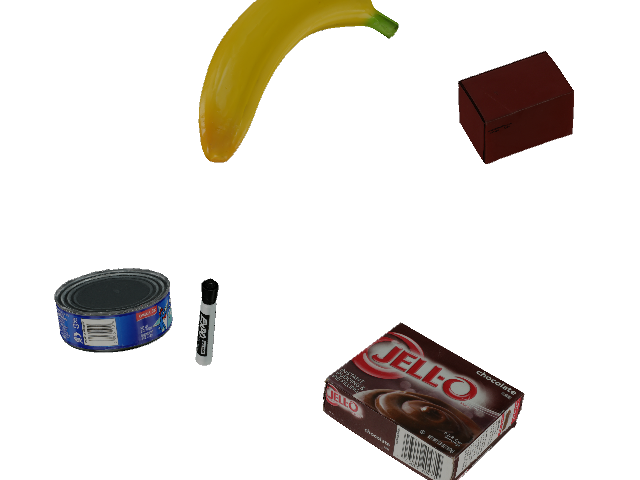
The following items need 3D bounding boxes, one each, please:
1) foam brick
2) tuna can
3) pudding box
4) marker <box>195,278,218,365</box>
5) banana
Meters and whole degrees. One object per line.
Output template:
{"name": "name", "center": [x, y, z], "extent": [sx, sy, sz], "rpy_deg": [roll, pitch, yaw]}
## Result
{"name": "foam brick", "center": [0.156, -0.106, 0.853], "extent": [0.078, 0.051, 0.053], "rpy_deg": [-19, -37, -5]}
{"name": "tuna can", "center": [-0.155, 0.052, 0.803], "extent": [0.086, 0.034, 0.086], "rpy_deg": [-3, 20, 1]}
{"name": "pudding box", "center": [0.072, 0.114, 0.755], "extent": [0.114, 0.039, 0.089], "rpy_deg": [30, 43, 28]}
{"name": "marker", "center": [-0.127, 0.091, 1.192], "extent": [0.020, 0.121, 0.020], "rpy_deg": [6, 38, -5]}
{"name": "banana", "center": [-0.021, -0.123, 0.670], "extent": [0.197, 0.069, 0.037], "rpy_deg": [-42, -1, -37]}
